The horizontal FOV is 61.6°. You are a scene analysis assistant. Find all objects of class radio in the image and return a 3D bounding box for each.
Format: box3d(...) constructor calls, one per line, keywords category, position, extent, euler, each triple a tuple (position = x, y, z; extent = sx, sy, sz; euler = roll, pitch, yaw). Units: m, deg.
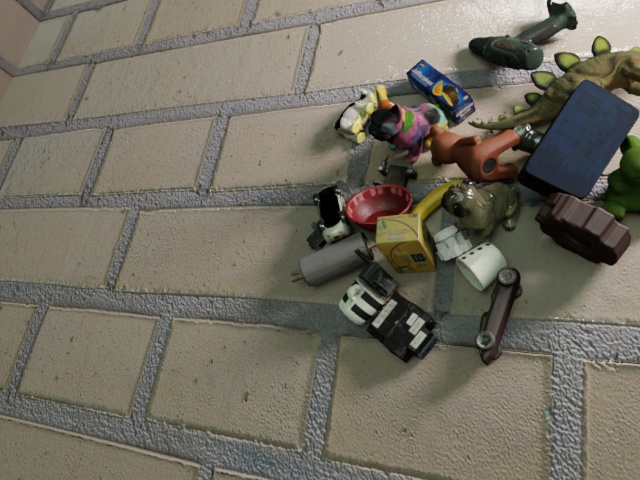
box3d(category="radio", position=(0.510, -0.187, 1.063), extent=(0.131, 0.073, 0.229), euler=(33, 86, 13))

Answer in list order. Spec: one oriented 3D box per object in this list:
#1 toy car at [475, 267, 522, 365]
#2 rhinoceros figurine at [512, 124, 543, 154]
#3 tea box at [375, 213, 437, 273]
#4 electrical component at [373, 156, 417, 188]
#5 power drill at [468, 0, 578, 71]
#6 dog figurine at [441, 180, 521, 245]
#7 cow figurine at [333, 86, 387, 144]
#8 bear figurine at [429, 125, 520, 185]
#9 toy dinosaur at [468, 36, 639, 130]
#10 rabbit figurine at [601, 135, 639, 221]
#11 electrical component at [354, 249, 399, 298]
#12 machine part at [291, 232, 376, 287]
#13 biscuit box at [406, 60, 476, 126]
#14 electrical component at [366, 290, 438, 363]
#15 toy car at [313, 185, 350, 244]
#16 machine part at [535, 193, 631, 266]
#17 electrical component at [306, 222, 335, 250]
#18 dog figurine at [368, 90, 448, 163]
box3d(category="toy car", position=(0.355, 0.149, 1.077), extent=(0.053, 0.089, 0.202), euler=(17, 75, 31))
box3d(category="rhinoceros figurine", position=(0.504, -0.197, 1.166), extent=(0.190, 0.112, 0.073), euler=(30, 109, 21))
box3d(category="tea box", position=(0.192, 0.011, 1.174), extent=(0.098, 0.169, 0.068), euler=(-6, 62, 25))
box3d(category="electrical component", position=(0.188, -0.163, 1.337), extent=(0.102, 0.045, 0.078), euler=(18, 74, 31))
box3d(category="power drill", position=(0.504, -0.507, 1.325), extent=(0.207, 0.085, 0.232), euler=(-30, 38, 1))
box3d(category="dog figurine", position=(0.349, -0.089, 1.136), extent=(0.121, 0.190, 0.172), euler=(32, 81, 34))
box3d(category="cow figurine", position=(0.110, -0.349, 1.457), extent=(0.098, 0.068, 0.167), euler=(26, 78, 39))
box3d(category="bear figurine", position=(0.345, -0.203, 1.238), extent=(0.132, 0.120, 0.196), euler=(-19, 30, -13))
box3d(category="toy dinosaur", position=(0.577, -0.332, 1.206), extent=(0.472, 0.105, 0.199), euler=(-24, 50, 15))
box3d(category="rabbit figurine", position=(0.623, -0.127, 1.034), extent=(0.121, 0.170, 0.159), euler=(13, 73, 30))
box3d(category="electrical component", position=(0.116, 0.074, 1.206), extent=(0.119, 0.075, 0.048), euler=(39, 85, -5))
box3d(category="machine part", position=(0.039, 0.047, 1.285), extent=(0.243, 0.079, 0.079), euler=(-23, 58, 13))
box3d(category="biscuit box", position=(0.307, -0.381, 1.378), extent=(0.063, 0.059, 0.203), euler=(-40, 55, 3))
box3d(category="electrical component", position=(0.183, 0.193, 1.156), extent=(0.134, 0.058, 0.115), euler=(38, 88, 34))
box3d(category="toy car", position=(0.029, -0.070, 1.341), extent=(0.073, 0.056, 0.202), euler=(-23, 38, 11))
box3d(category="machine part", position=(0.507, -0.017, 1.040), extent=(0.180, 0.179, 0.056), euler=(33, 86, 34))
box3d(category="electrical component", position=(-0.003, -0.004, 1.364), extent=(0.063, 0.021, 0.094), euler=(-45, 56, 0))
box3d(category="dog figurine", position=(0.208, -0.292, 1.288), extent=(0.191, 0.219, 0.109), euler=(-41, 59, 3))
